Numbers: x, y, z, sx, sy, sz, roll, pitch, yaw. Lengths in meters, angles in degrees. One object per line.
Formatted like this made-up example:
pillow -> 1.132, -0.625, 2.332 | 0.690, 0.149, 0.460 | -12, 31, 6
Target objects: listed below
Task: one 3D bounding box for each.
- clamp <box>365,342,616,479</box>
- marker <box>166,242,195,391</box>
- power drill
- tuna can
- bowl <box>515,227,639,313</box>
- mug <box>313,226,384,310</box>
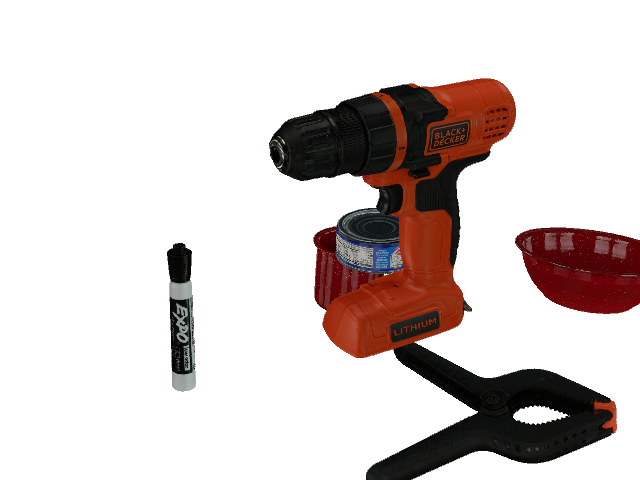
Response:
clamp -> 0.143, 0.156, 0.914 | 0.210, 0.036, 0.164 | 4, 42, 21
marker -> -0.107, 0.059, 0.824 | 0.020, 0.121, 0.020 | 1, 22, 0
power drill -> 0.046, -0.014, 0.728 | 0.184, 0.188, 0.057 | -14, 35, -28
tuna can -> 0.057, -0.001, 1.049 | 0.086, 0.034, 0.086 | 0, 25, 0
bowl -> 0.278, 0.034, 1.097 | 0.162, 0.055, 0.162 | 4, 17, -1
mug -> 0.046, 0.040, 1.273 | 0.117, 0.081, 0.093 | 14, 26, 22
